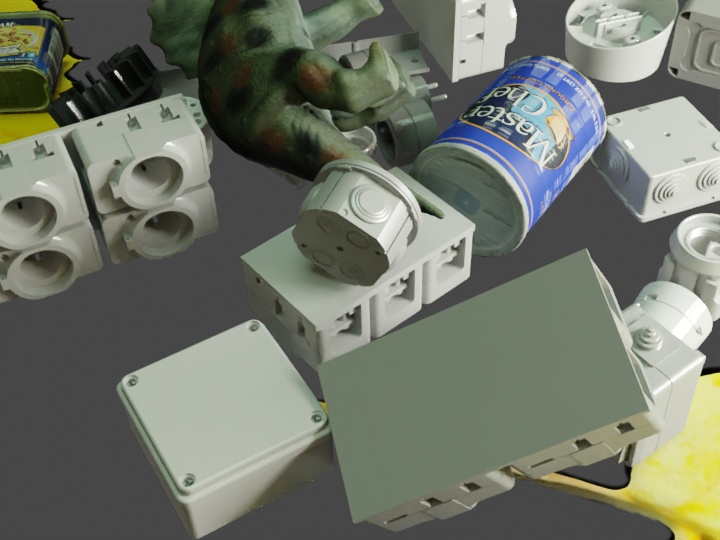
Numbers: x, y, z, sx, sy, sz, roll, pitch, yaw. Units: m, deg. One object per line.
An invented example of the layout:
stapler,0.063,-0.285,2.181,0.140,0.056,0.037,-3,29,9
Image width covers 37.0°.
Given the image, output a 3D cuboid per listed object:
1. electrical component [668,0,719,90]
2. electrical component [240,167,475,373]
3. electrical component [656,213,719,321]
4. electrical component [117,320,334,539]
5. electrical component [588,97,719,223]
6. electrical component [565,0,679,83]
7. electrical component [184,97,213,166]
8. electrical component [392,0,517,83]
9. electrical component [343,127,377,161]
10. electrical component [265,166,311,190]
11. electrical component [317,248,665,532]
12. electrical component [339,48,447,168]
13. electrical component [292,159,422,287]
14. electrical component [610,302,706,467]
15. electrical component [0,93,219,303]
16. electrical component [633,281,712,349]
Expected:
electrical component,0.346,-0.208,0.977,0.113,0.078,0.057,20,53,20
electrical component,0.000,0.000,0.799,0.150,0.061,0.089,-32,53,-26
electrical component,0.256,-0.004,0.797,0.058,0.057,0.078,34,56,29
electrical component,-0.088,0.101,0.708,0.109,0.056,0.108,-24,50,-20
electrical component,0.251,-0.094,0.891,0.100,0.048,0.099,-16,47,-13
electrical component,0.241,-0.223,1.003,0.099,0.064,0.099,-1,46,1
electrical component,-0.154,-0.113,0.923,0.055,0.047,0.055,-1,46,1
electrical component,0.087,-0.263,1.029,0.062,0.089,0.150,-16,48,-14
electrical component,-0.006,-0.092,0.898,0.040,0.046,0.040,-1,46,1
electrical component,-0.050,-0.107,0.915,0.066,0.048,0.055,34,63,30
electrical component,0.078,0.079,0.662,0.186,0.060,0.105,-25,59,17
electrical component,0.039,-0.149,0.947,0.074,0.052,0.138,-18,48,-15
electrical component,-0.003,-0.032,0.730,0.080,0.080,0.051,19,55,19
electrical component,0.176,0.073,0.699,0.061,0.096,0.062,-30,52,-21
electrical component,-0.208,-0.051,0.825,0.186,0.105,0.060,-20,49,-16
electrical component,0.211,0.044,0.756,0.055,0.055,0.047,29,57,26
